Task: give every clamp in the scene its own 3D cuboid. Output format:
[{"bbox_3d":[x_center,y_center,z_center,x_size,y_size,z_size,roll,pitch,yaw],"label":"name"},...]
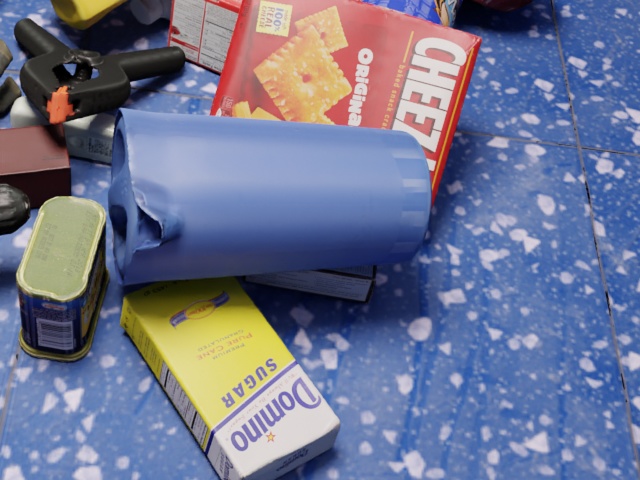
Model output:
[{"bbox_3d":[-0.202,-0.150,0.955,0.164,0.036,0.210,6,26,-10],"label":"clamp"}]

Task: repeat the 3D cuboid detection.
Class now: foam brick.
[{"bbox_3d":[-0.253,-0.061,0.905,0.078,0.051,0.053,-7,56,-17],"label":"foam brick"}]

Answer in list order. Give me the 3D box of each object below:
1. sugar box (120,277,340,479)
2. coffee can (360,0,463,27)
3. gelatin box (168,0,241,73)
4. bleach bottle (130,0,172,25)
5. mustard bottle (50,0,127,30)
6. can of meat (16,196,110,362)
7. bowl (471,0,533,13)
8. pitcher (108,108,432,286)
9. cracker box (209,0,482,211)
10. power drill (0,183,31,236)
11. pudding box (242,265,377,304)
[{"bbox_3d":[-0.071,0.102,0.821,0.093,0.048,0.176,-24,59,-30],"label":"sugar box"},{"bbox_3d":[0.082,-0.218,1.067,0.103,0.103,0.140,19,51,3],"label":"coffee can"},{"bbox_3d":[-0.106,-0.208,1.028,0.073,0.089,0.030,23,49,6],"label":"gelatin box"},{"bbox_3d":[-0.090,-0.289,1.113,0.103,0.068,0.250,38,57,19],"label":"bleach bottle"},{"bbox_3d":[-0.167,-0.272,1.017,0.191,0.058,0.096,-36,28,-17],"label":"mustard bottle"},{"bbox_3d":[-0.198,0.029,0.827,0.057,0.084,0.102,10,51,-4],"label":"can of meat"},{"bbox_3d":[0.173,-0.288,1.147,0.162,0.055,0.162,20,20,-8],"label":"bowl"},{"bbox_3d":[-0.045,-0.038,0.842,0.242,0.145,0.149,-1,64,-17],"label":"pitcher"},{"bbox_3d":[0.018,-0.128,0.952,0.213,0.072,0.164,16,90,1],"label":"cracker box"},{"bbox_3d":[-0.292,0.050,0.774,0.184,0.057,0.188,-10,73,-18],"label":"power drill"},{"bbox_3d":[-0.006,0.001,0.919,0.113,0.039,0.090,9,52,-3],"label":"pudding box"}]
